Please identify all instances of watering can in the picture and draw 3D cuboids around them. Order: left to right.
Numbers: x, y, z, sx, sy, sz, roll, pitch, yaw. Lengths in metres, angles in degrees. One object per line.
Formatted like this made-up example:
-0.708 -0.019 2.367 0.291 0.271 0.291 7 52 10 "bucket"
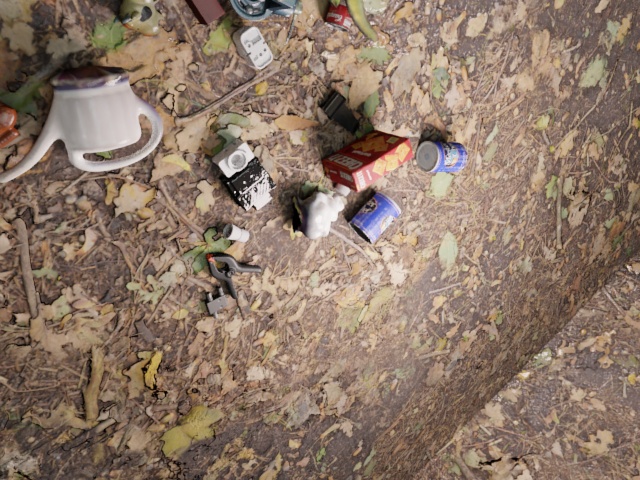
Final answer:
-0.506 -0.244 1.079 0.350 0.105 0.220 -18 119 -29 "watering can"

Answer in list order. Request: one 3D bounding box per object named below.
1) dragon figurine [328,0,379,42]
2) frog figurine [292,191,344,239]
0.058 -0.693 1.228 0.406 0.124 0.241 32 102 -30 "dragon figurine"
0.005 -0.076 1.513 0.160 0.123 0.137 -9 96 -19 "frog figurine"
